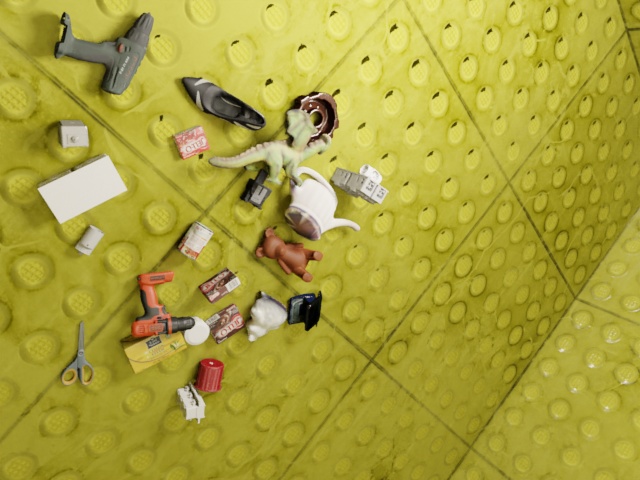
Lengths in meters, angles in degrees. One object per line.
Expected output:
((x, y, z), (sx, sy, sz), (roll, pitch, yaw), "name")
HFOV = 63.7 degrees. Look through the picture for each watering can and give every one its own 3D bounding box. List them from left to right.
((0.005, -0.087, 1.737), (0.343, 0.103, 0.229), (47, 51, -25), "watering can")

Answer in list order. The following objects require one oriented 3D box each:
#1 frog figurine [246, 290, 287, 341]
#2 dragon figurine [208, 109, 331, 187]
((-0.191, 0.273, 1.741), (0.161, 0.123, 0.135), (-60, 146, -16), "frog figurine")
((-0.119, -0.291, 1.555), (0.410, 0.124, 0.239), (4, 123, -47), "dragon figurine")
